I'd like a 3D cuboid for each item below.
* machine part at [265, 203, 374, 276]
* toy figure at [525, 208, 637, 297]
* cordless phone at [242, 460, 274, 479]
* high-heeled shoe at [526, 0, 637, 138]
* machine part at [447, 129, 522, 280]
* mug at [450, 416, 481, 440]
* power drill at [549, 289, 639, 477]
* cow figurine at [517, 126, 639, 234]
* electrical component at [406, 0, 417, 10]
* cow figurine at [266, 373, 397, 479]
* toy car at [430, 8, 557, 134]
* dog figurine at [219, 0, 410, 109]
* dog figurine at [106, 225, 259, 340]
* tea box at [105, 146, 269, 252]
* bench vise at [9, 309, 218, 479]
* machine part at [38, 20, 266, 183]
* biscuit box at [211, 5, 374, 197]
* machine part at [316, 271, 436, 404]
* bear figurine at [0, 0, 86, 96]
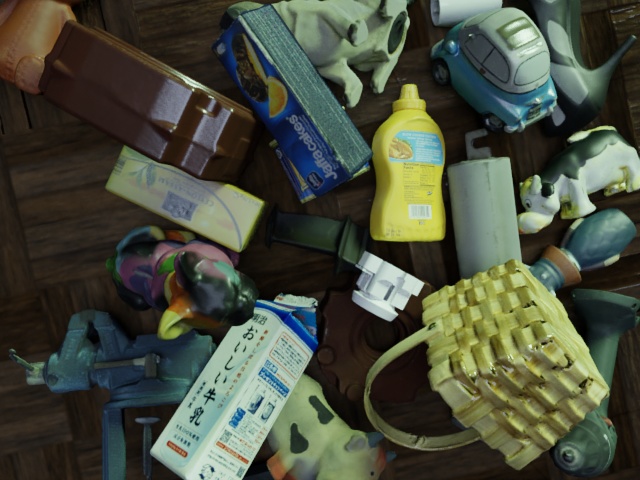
[{"bbox_3d":[-0.001,-0.002,0.666,0.139,0.039,0.084,15,54,6],"label":"machine part"},{"bbox_3d":[0.321,0.022,0.677,0.154,0.064,0.057,-37,130,5],"label":"toy figure"},{"bbox_3d":[-0.040,0.373,0.679,0.147,0.089,0.184,-14,103,-2],"label":"cordless phone"},{"bbox_3d":[0.268,-0.253,0.677,0.249,0.086,0.145,49,122,15],"label":"high-heeled shoe"},{"bbox_3d":[0.204,-0.013,0.663,0.079,0.079,0.243,-9,92,-1],"label":"machine part"},{"bbox_3d":[0.234,0.207,0.670,0.110,0.081,0.107,27,82,3],"label":"mug"},{"bbox_3d":[0.316,0.165,0.618,0.086,0.231,0.207,1,70,32],"label":"power drill"},{"bbox_3d":[0.308,-0.074,0.668,0.167,0.068,0.098,-26,89,-2],"label":"cow figurine"},{"bbox_3d":[0.091,-0.365,0.651,0.134,0.058,0.115,42,89,12],"label":"electrical component"},{"bbox_3d":[0.000,0.229,0.618,0.127,0.195,0.085,-34,130,-7],"label":"cow figurine"},{"bbox_3d":[0.209,-0.209,0.625,0.109,0.102,0.162,-27,68,-11],"label":"toy car"},{"bbox_3d":[-0.006,-0.257,0.652,0.191,0.172,0.121,27,128,22],"label":"dog figurine"},{"bbox_3d":[-0.160,0.044,0.586,0.192,0.219,0.108,16,88,-3],"label":"dog figurine"},{"bbox_3d":[-0.152,-0.052,0.643,0.170,0.098,0.068,26,92,-4],"label":"tea box"},{"bbox_3d":[-0.229,0.201,0.628,0.224,0.129,0.240,-1,73,-20],"label":"bench vise"},{"bbox_3d":[-0.170,-0.144,0.580,0.201,0.201,0.087,28,99,5],"label":"machine part"},{"bbox_3d":[-0.027,-0.148,0.586,0.059,0.063,0.202,-27,102,43],"label":"biscuit box"},{"bbox_3d":[0.078,0.119,0.675,0.179,0.056,0.179,0,91,-3],"label":"machine part"},{"bbox_3d":[-0.323,-0.270,0.619,0.120,0.132,0.195,24,97,-11],"label":"bear figurine"}]
